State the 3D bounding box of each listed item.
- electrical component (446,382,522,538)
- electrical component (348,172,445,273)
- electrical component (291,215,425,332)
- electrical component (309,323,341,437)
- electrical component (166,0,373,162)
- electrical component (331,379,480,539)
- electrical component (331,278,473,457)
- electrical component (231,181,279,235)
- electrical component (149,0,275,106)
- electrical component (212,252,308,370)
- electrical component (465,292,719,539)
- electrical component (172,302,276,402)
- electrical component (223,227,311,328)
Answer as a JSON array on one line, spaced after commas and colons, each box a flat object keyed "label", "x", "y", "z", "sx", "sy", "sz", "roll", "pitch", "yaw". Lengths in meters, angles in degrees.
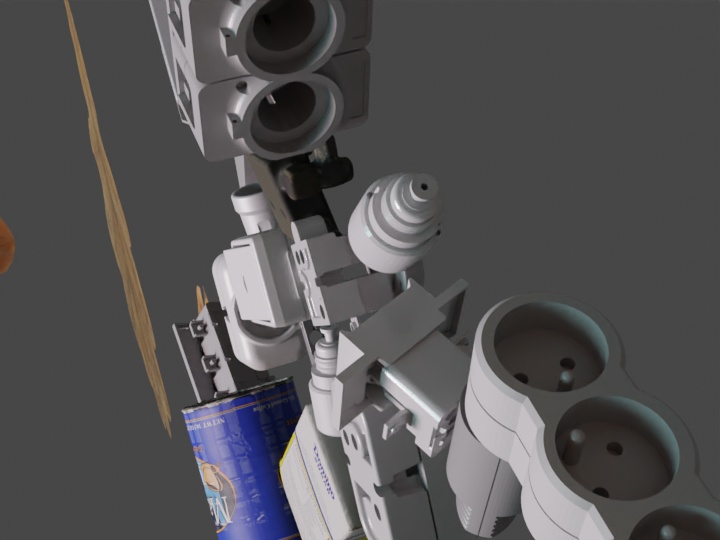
[{"label": "electrical component", "x": 0.059, "y": 0.081, "z": 0.457, "sx": 0.081, "sy": 0.043, "sz": 0.043, "roll": 94, "pitch": 155, "yaw": -50}, {"label": "electrical component", "x": 0.020, "y": -0.025, "z": 0.493, "sx": 0.078, "sy": 0.040, "sz": 0.040, "roll": 128, "pitch": 125, "yaw": -71}, {"label": "electrical component", "x": 0.000, "y": 0.000, "z": 0.557, "sx": 0.048, "sy": 0.055, "sz": 0.066, "roll": 166, "pitch": 88, "yaw": -74}, {"label": "electrical component", "x": -0.014, "y": 0.072, "z": 0.702, "sx": 0.040, "sy": 0.040, "sz": 0.078, "roll": -140, "pitch": 37, "yaw": -63}, {"label": "electrical component", "x": -0.044, "y": -0.130, "z": 0.516, "sx": 0.150, "sy": 0.089, "sz": 0.061, "roll": 92, "pitch": 156, "yaw": -48}, {"label": "electrical component", "x": 0.028, "y": 0.094, "z": 0.548, "sx": 0.054, "sy": 0.059, "sz": 0.095, "roll": -154, "pitch": 50, "yaw": -69}, {"label": "electrical component", "x": 0.028, "y": 0.046, "z": 0.488, "sx": 0.064, "sy": 0.081, "sz": 0.042, "roll": 41, "pitch": 151, "yaw": 23}, {"label": "electrical component", "x": -0.068, "y": -0.039, "z": 0.782, "sx": 0.040, "sy": 0.040, "sz": 0.046, "roll": -145, "pitch": 36, "yaw": -66}, {"label": "electrical component", "x": -0.088, "y": -0.153, "z": 0.650, "sx": 0.108, "sy": 0.056, "sz": 0.108, "roll": -59, "pitch": -46, "yaw": -85}, {"label": "electrical component", "x": -0.078, "y": 0.029, "z": 0.854, "sx": 0.059, "sy": 0.054, "sz": 0.095, "roll": -174, "pitch": 69, "yaw": -73}, {"label": "electrical component", "x": 0.081, "y": 0.080, "z": 0.368, "sx": 0.073, "sy": 0.052, "sz": 0.138, "roll": 92, "pitch": 157, "yaw": -48}, {"label": "electrical component", "x": -0.127, "y": 0.095, "z": 1.061, "sx": 0.063, "sy": 0.079, "sz": 0.121, "roll": -53, "pitch": 52, "yaw": 44}, {"label": "electrical component", "x": -0.050, "y": 0.003, "z": 0.719, "sx": 0.096, "sy": 0.061, "sz": 0.061, "roll": 180, "pitch": 75, "yaw": -74}]
